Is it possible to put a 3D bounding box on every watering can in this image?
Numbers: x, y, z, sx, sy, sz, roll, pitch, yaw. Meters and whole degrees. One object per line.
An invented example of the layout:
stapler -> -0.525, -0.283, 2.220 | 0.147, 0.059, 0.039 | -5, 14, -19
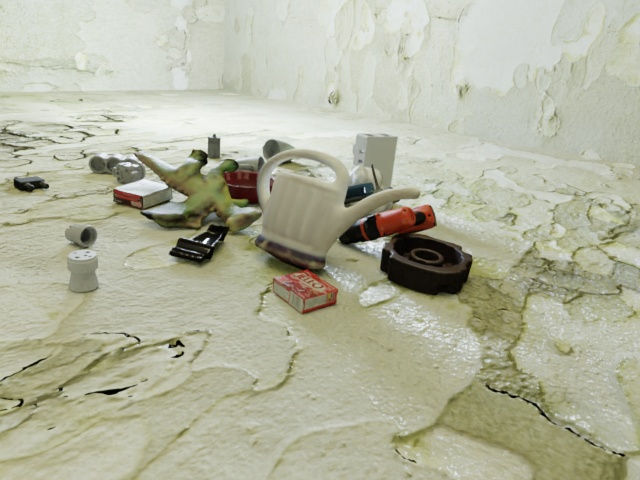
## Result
watering can -> 0.003, -0.048, 0.958 | 0.350, 0.223, 0.104 | 20, 5, 34

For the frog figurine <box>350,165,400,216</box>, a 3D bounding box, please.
frog figurine -> 0.115, -0.116, 1.264 | 0.121, 0.139, 0.159 | -36, -14, 18

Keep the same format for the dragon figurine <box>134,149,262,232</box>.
dragon figurine -> -0.312, -0.108, 1.181 | 0.411, 0.119, 0.247 | 15, 30, 13
